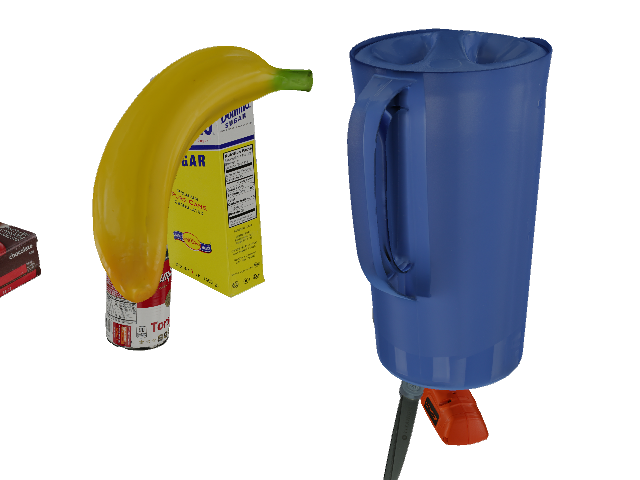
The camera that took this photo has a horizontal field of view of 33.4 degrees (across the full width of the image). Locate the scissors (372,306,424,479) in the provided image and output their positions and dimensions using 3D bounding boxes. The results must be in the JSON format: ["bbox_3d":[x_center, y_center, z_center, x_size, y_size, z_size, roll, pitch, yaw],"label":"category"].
[{"bbox_3d":[0.062,0.108,0.885,0.096,0.201,0.016,29,-37,11],"label":"scissors"}]

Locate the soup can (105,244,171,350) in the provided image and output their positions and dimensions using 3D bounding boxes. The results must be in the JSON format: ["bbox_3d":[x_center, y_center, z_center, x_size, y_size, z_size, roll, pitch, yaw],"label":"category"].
[{"bbox_3d":[-0.190,0.055,1.112,0.068,0.102,0.068,5,22,-2],"label":"soup can"}]

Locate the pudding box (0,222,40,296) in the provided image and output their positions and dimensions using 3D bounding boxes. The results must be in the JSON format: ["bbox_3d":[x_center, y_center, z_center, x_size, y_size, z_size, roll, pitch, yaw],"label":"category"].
[{"bbox_3d":[-0.269,0.014,0.751,0.114,0.039,0.089,14,30,29],"label":"pudding box"}]

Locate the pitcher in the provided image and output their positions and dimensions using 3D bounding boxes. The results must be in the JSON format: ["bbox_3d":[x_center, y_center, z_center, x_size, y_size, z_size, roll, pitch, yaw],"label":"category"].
[{"bbox_3d":[0.084,-0.019,0.742,0.149,0.243,0.145,-6,22,-7],"label":"pitcher"}]

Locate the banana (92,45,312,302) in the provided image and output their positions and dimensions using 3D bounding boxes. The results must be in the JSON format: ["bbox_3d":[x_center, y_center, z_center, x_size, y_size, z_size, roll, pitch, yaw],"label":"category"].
[{"bbox_3d":[-0.070,-0.049,0.536,0.070,0.037,0.197,17,46,15],"label":"banana"}]

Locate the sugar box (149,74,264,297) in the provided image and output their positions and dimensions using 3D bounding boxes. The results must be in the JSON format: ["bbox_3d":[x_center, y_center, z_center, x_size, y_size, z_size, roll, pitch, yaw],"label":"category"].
[{"bbox_3d":[-0.095,-0.049,0.895,0.048,0.176,0.093,-25,32,-36],"label":"sugar box"}]

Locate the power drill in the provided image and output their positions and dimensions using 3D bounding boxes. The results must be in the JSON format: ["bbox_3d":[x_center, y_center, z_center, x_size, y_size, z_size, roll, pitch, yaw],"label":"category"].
[{"bbox_3d":[0.150,0.122,1.144,0.057,0.188,0.184,-4,23,-8],"label":"power drill"}]
